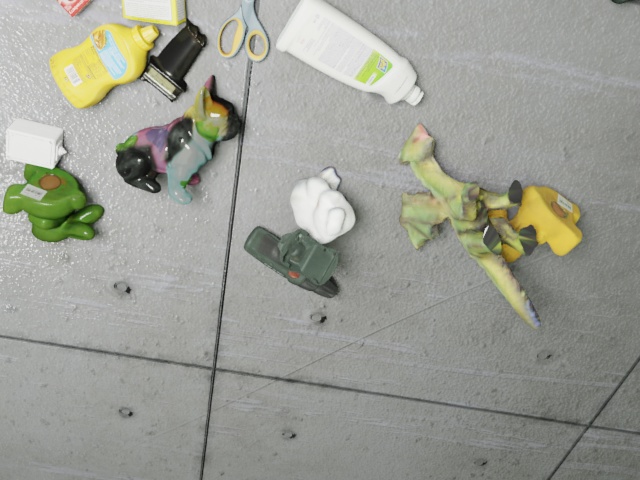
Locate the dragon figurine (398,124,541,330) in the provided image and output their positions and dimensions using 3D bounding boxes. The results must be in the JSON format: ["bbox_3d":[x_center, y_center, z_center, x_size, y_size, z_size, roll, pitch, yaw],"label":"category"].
[{"bbox_3d":[0.253,-0.019,0.955,0.124,0.243,0.405,-31,110,-29],"label":"dragon figurine"}]

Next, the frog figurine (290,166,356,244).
[{"bbox_3d":[0.003,-0.048,0.947,0.123,0.163,0.134,4,124,1],"label":"frog figurine"}]
